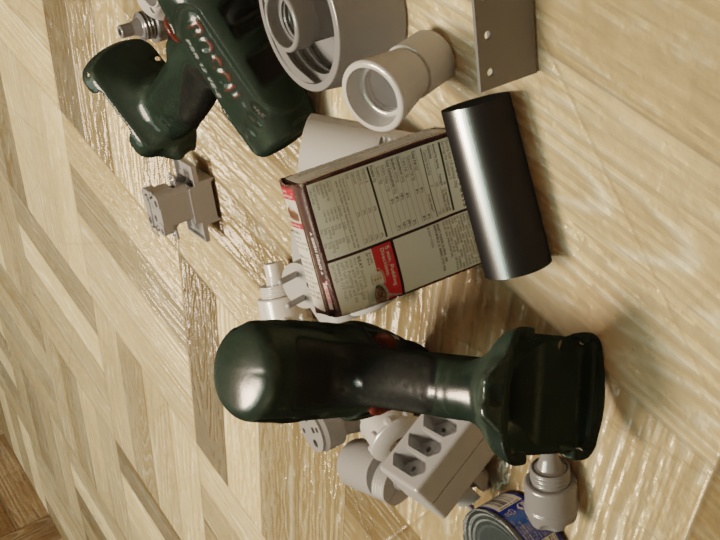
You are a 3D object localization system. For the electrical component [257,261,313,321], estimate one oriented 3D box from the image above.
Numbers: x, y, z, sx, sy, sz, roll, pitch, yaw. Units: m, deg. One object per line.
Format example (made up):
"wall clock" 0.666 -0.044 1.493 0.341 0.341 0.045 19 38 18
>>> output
"electrical component" -0.070 0.023 0.944 0.048 0.048 0.062 1 105 61

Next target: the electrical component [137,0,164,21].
"electrical component" -0.165 -0.260 0.894 0.079 0.044 0.077 65 153 3

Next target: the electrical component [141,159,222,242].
"electrical component" -0.175 -0.065 1.044 0.042 0.064 0.081 29 135 49

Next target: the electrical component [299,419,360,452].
"electrical component" -0.019 0.125 0.916 0.045 0.055 0.045 42 144 41

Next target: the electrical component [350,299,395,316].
"electrical component" 0.000 0.000 0.785 0.048 0.066 0.055 -19 103 28

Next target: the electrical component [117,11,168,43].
"electrical component" -0.182 -0.216 0.941 0.035 0.061 0.035 42 144 40

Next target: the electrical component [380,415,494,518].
"electrical component" 0.067 0.144 0.772 0.076 0.065 0.047 48 165 -32

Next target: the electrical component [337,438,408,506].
"electrical component" 0.019 0.168 0.893 0.081 0.043 0.043 5 115 60

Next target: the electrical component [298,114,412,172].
"electrical component" 0.004 -0.075 0.710 0.081 0.043 0.043 11 133 8

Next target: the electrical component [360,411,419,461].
"electrical component" 0.019 0.117 0.854 0.062 0.048 0.048 53 151 40

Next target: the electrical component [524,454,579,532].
"electrical component" 0.122 0.135 0.688 0.035 0.035 0.061 29 134 51

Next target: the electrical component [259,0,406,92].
"electrical component" -0.026 -0.167 0.694 0.108 0.060 0.108 42 144 40

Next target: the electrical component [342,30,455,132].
"electrical component" 0.026 -0.115 0.633 0.044 0.065 0.044 25 135 28

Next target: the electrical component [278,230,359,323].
"electrical component" -0.033 0.005 0.822 0.044 0.079 0.077 -7 105 43
